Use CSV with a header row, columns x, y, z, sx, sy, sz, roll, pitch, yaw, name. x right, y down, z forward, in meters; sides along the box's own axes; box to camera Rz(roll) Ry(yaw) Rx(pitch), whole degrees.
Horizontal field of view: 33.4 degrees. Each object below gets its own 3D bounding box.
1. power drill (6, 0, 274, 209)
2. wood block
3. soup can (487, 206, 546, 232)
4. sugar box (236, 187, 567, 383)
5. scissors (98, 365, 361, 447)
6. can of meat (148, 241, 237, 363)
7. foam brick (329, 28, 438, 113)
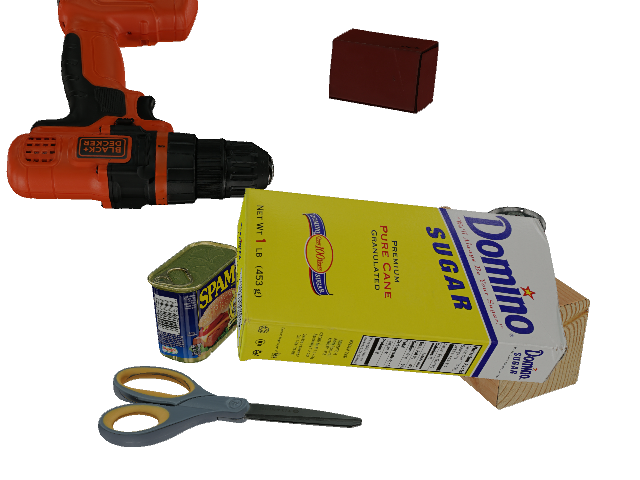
x,y,z,sx,sy,sz,roll,pitch,yaw,name
-0.128,-0.109,0.781,0.184,0.187,0.057,1,-33,-7,power drill
0.138,0.054,0.981,0.090,0.090,0.206,-12,30,-26,wood block
0.211,0.023,1.181,0.068,0.102,0.068,-1,32,0,soup can
0.042,0.025,0.593,0.176,0.093,0.048,3,-37,-8,sugar box
-0.079,0.136,0.801,0.202,0.016,0.096,12,33,24,scissors
-0.120,0.060,1.045,0.057,0.084,0.102,10,27,23,can of meat
0.052,-0.140,0.878,0.078,0.051,0.052,13,24,19,foam brick
